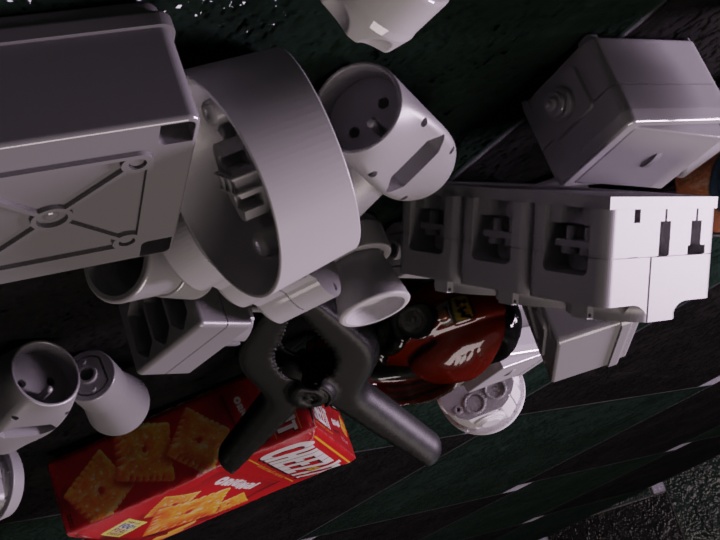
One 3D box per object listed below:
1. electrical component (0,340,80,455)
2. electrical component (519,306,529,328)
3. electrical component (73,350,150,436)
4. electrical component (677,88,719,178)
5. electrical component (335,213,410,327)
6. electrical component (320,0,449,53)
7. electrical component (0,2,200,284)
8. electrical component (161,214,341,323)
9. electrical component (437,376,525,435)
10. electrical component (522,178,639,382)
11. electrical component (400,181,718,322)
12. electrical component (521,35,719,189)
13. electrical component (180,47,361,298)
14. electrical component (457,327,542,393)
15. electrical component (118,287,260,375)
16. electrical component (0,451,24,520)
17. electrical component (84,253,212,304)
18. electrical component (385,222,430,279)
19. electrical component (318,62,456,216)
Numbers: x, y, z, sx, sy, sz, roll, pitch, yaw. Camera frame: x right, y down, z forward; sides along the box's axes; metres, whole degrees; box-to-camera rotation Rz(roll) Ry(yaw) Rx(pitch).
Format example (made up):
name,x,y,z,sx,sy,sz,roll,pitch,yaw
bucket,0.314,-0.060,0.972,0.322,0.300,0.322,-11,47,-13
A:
name,x,y,z,sx,sy,sz,roll,pitch,yaw
electrical component,-0.221,0.078,0.645,0.079,0.043,0.077,1,151,-43
electrical component,0.128,0.025,0.844,0.078,0.040,0.040,-10,157,-27
electrical component,-0.167,0.078,0.700,0.044,0.044,0.065,-20,155,-3
electrical component,0.212,-0.088,0.643,0.065,0.044,0.044,-25,159,-1
electrical component,0.000,0.000,0.640,0.045,0.055,0.045,-18,159,-7
electrical component,0.018,-0.113,0.392,0.043,0.043,0.062,3,147,-47
electrical component,-0.125,-0.043,0.413,0.109,0.056,0.108,-12,158,-21
electrical component,-0.041,-0.018,0.560,0.074,0.052,0.138,-26,158,15
electrical component,0.107,0.105,0.972,0.080,0.080,0.051,-24,154,8
electrical component,0.135,0.007,0.711,0.056,0.108,0.108,-18,160,1
electrical component,0.103,-0.014,0.588,0.089,0.061,0.150,-3,-171,-39
electrical component,0.136,-0.079,0.562,0.096,0.061,0.061,-6,155,-33
electrical component,-0.043,-0.041,0.445,0.064,0.099,0.099,-23,160,-12
electrical component,0.120,0.060,0.895,0.096,0.061,0.062,-5,154,-36
electrical component,-0.089,0.026,0.634,0.077,0.047,0.066,4,149,-47
electrical component,-0.274,0.148,0.752,0.078,0.058,0.057,-34,153,32
electrical component,-0.104,-0.003,0.557,0.044,0.044,0.065,-30,162,24
electrical component,0.046,-0.012,0.678,0.065,0.044,0.044,2,150,-36
electrical component,0.001,-0.052,0.512,0.079,0.043,0.077,-44,155,8
